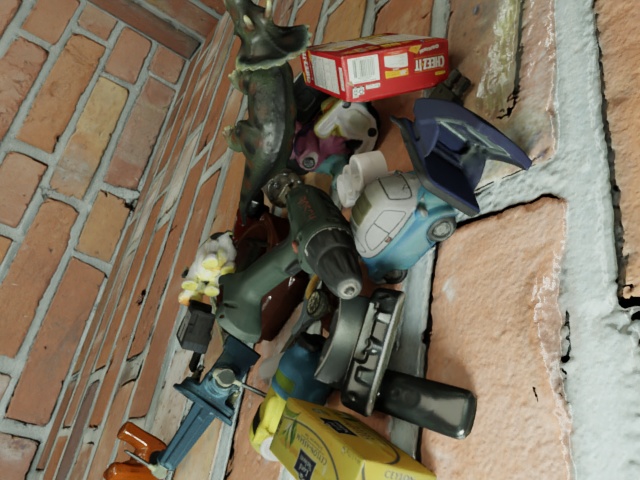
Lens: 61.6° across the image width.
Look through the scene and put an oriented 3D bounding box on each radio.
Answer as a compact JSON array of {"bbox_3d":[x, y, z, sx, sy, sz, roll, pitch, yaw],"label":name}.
[{"bbox_3d":[-0.031,-0.283,1.101,0.229,0.073,0.131,-48,9,31],"label":"radio"}]

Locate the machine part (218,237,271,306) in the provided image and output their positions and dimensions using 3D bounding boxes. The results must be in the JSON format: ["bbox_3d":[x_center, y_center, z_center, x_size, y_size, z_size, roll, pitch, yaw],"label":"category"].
[{"bbox_3d":[-0.126,0.060,0.872,0.138,0.039,0.084,-65,21,2],"label":"machine part"}]

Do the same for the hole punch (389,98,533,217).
[{"bbox_3d":[0.157,-0.105,0.596,0.092,0.142,0.116,-44,43,31],"label":"hole punch"}]

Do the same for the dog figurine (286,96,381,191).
[{"bbox_3d":[0.007,-0.188,0.961,0.191,0.108,0.219,-58,25,16],"label":"dog figurine"}]

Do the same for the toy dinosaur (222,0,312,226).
[{"bbox_3d":[-0.090,-0.201,0.892,0.192,0.131,0.404,-136,44,-68],"label":"toy dinosaur"}]

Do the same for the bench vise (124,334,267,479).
[{"bbox_3d":[-0.190,0.277,0.875,0.240,0.129,0.224,-55,14,-22],"label":"bench vise"}]

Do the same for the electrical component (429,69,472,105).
[{"bbox_3d":[0.172,-0.192,0.757,0.094,0.021,0.063,-54,28,23],"label":"electrical component"}]

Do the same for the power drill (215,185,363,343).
[{"bbox_3d":[-0.043,0.039,0.678,0.207,0.086,0.232,-47,30,24],"label":"power drill"}]

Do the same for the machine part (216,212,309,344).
[{"bbox_3d":[-0.106,0.065,0.966,0.201,0.087,0.202,-56,26,17],"label":"machine part"}]

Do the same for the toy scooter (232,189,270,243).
[{"bbox_3d":[-0.145,-0.031,1.110,0.135,0.075,0.183,-104,26,-65],"label":"toy scooter"}]

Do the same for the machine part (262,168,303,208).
[{"bbox_3d":[-0.090,-0.130,1.116,0.079,0.079,0.243,-58,26,13],"label":"machine part"}]

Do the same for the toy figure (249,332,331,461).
[{"bbox_3d":[-0.034,0.209,0.719,0.089,0.082,0.180,-121,51,-80],"label":"toy figure"}]

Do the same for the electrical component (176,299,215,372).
[{"bbox_3d":[-0.229,0.174,0.970,0.119,0.048,0.075,-67,25,5],"label":"electrical component"}]

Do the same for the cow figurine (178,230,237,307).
[{"bbox_3d":[-0.213,0.053,0.997,0.167,0.068,0.098,-43,34,37],"label":"cow figurine"}]

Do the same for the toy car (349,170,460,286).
[{"bbox_3d":[0.090,-0.027,0.674,0.161,0.103,0.109,-49,29,24],"label":"toy car"}]

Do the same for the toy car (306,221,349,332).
[{"bbox_3d":[0.031,0.039,0.739,0.053,0.089,0.202,-39,35,41],"label":"toy car"}]

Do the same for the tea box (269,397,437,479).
[{"bbox_3d":[0.027,0.233,0.568,0.170,0.098,0.068,12,79,61],"label":"tea box"}]

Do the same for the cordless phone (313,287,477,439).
[{"bbox_3d":[0.093,0.128,0.583,0.184,0.088,0.146,2,68,50],"label":"cordless phone"}]

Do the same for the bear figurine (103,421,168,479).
[{"bbox_3d":[-0.393,0.466,1.096,0.196,0.132,0.120,-36,34,35],"label":"bear figurine"}]
